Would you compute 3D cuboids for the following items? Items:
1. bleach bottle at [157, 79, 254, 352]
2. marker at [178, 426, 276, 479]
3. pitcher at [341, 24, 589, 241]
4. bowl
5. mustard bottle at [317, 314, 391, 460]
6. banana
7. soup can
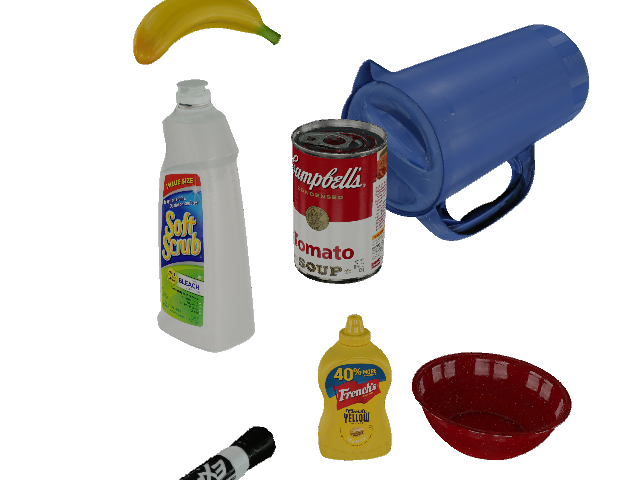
[{"bbox_3d":[-0.115,-0.026,0.998,0.067,0.251,0.103,-23,30,-40],"label":"bleach bottle"},{"bbox_3d":[-0.060,0.123,0.532,0.020,0.020,0.120,0,15,32],"label":"marker"},{"bbox_3d":[0.152,-0.116,1.035,0.242,0.149,0.145,-27,46,-33],"label":"pitcher"},{"bbox_3d":[0.172,0.177,1.096,0.162,0.055,0.162,2,24,-1],"label":"bowl"},{"bbox_3d":[0.045,0.189,1.393,0.096,0.192,0.058,-1,15,-3],"label":"mustard bottle"},{"bbox_3d":[-0.117,-0.210,1.024,0.070,0.037,0.197,44,38,19],"label":"banana"},{"bbox_3d":[0.013,-0.029,0.769,0.068,0.102,0.068,0,27,0],"label":"soup can"}]
